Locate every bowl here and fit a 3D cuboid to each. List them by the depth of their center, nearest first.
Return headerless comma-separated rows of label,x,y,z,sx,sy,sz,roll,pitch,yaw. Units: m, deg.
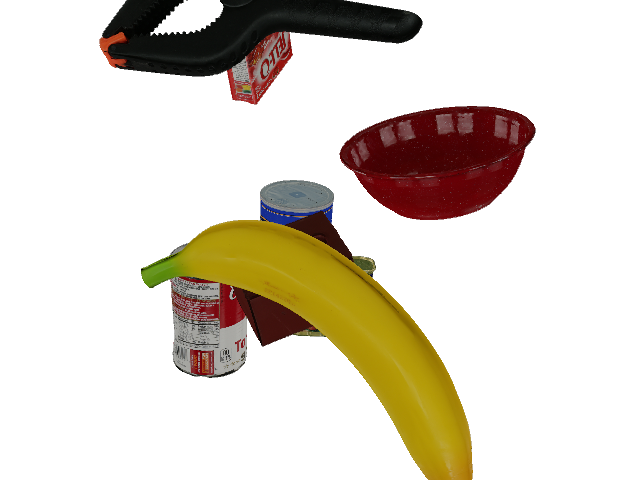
bowl,0.100,-0.060,0.890,0.162,0.055,0.162,-10,24,4

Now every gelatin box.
gelatin box,-0.058,-0.185,1.018,0.030,0.073,0.089,13,46,20

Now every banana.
banana,0.009,0.046,0.532,0.198,0.070,0.037,36,22,2

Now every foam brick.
foam brick,-0.019,0.026,0.726,0.078,0.051,0.053,-22,45,-11

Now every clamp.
clamp,-0.046,-0.162,0.725,0.210,0.165,0.036,-31,-19,-5

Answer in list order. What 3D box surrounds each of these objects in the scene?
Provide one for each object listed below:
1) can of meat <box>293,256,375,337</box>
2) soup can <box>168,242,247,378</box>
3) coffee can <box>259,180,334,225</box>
can of meat,0.010,0.064,1.235,0.102,0.084,0.057,3,16,-3
soup can,-0.097,0.060,0.932,0.068,0.102,0.068,2,26,-1
coffee can,-0.036,-0.002,1.497,0.103,0.140,0.103,3,25,-1
